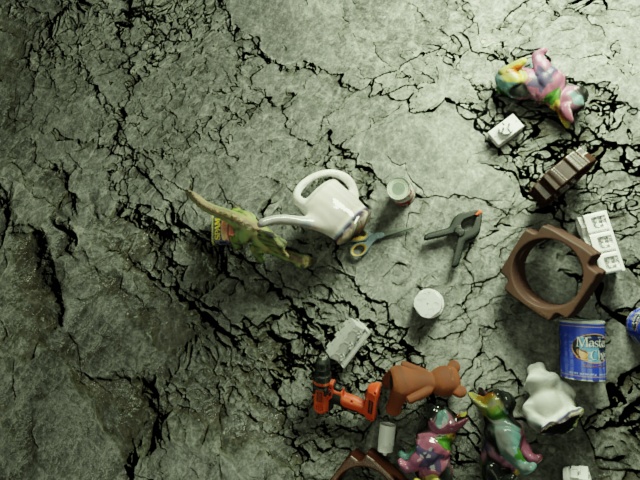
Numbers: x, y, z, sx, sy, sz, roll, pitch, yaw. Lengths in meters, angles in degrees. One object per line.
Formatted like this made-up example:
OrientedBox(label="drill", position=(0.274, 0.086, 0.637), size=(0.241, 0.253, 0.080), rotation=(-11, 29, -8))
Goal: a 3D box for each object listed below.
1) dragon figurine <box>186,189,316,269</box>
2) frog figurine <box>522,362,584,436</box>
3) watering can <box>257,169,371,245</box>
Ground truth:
OrientedBox(label="dragon figurine", position=(-0.179, -0.024, 1.458), size=(0.243, 0.406, 0.123), rotation=(5, 65, 56))
OrientedBox(label="frog figurine", position=(0.561, 0.395, 1.280), size=(0.136, 0.121, 0.163), rotation=(-42, 37, 17))
OrientedBox(label="watering can", position=(0.004, -0.072, 1.435), size=(0.225, 0.102, 0.353), rotation=(41, 53, 10))
